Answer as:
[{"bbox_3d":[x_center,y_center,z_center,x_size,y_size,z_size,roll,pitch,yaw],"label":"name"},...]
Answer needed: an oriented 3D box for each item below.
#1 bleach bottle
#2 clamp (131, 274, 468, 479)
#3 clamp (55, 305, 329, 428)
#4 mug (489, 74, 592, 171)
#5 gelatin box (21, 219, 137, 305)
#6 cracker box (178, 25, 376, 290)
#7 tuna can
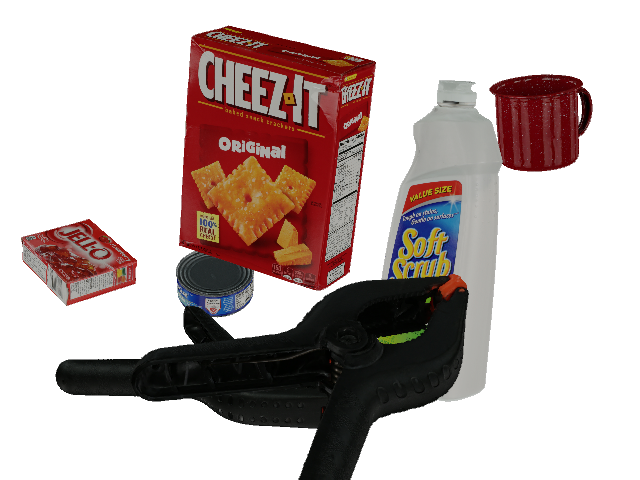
[{"bbox_3d":[0.095,-0.003,0.865,0.103,0.251,0.067,13,15,42],"label":"bleach bottle"},{"bbox_3d":[0.014,0.065,0.488,0.171,0.039,0.120,-21,48,-27],"label":"clamp"},{"bbox_3d":[-0.067,0.096,0.801,0.210,0.036,0.164,9,19,22],"label":"clamp"},{"bbox_3d":[0.233,-0.124,1.104,0.117,0.081,0.093,-18,23,-27],"label":"mug"},{"bbox_3d":[-0.224,0.018,0.989,0.073,0.030,0.089,-18,40,-36],"label":"gelatin box"},{"bbox_3d":[-0.046,-0.077,1.001,0.164,0.214,0.072,18,27,24],"label":"cracker box"},{"bbox_3d":[-0.116,0.046,1.181,0.086,0.034,0.086,2,37,-1],"label":"tuna can"}]
